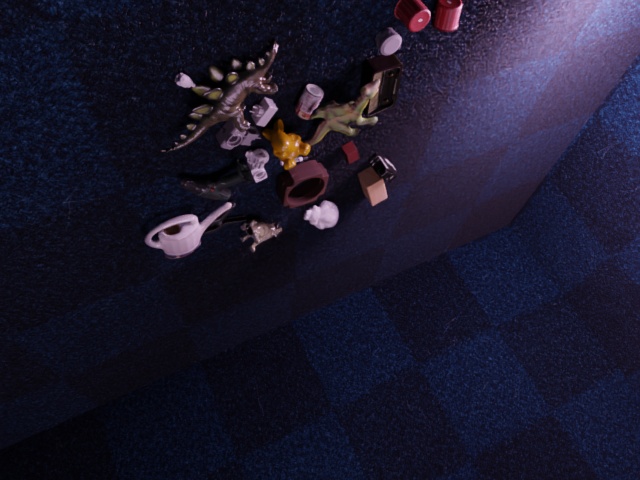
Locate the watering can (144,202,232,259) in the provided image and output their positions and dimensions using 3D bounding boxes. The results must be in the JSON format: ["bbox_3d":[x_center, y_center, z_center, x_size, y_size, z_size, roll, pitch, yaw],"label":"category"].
[{"bbox_3d":[-0.507,-0.035,2.017,0.350,0.106,0.219,-20,155,-19],"label":"watering can"}]

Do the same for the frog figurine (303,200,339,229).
[{"bbox_3d":[0.007,-0.122,2.414,0.158,0.124,0.137,15,98,-45],"label":"frog figurine"}]

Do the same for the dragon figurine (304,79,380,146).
[{"bbox_3d":[0.046,-0.434,1.799,0.406,0.124,0.242,-26,164,24],"label":"dragon figurine"}]
